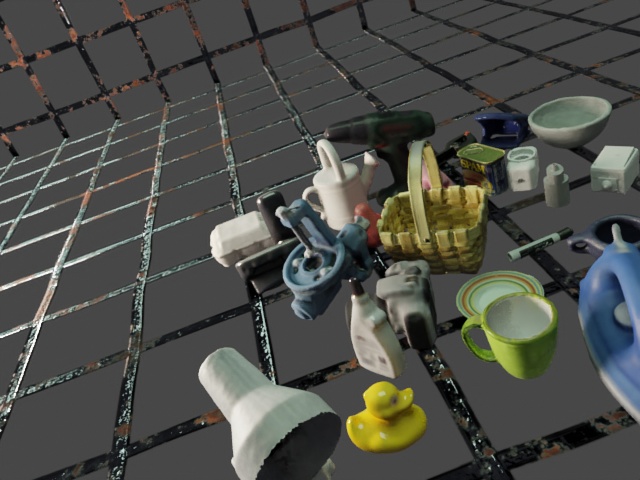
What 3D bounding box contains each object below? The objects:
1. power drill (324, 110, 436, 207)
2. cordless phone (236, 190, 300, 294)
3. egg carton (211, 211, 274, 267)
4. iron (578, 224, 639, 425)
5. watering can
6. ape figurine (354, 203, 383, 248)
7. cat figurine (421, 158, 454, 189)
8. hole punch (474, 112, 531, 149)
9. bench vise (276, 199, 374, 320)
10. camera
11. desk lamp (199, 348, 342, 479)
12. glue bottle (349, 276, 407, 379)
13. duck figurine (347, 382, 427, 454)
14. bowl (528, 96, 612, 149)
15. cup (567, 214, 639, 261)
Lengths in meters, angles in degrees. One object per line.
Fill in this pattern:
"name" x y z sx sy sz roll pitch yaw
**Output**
"power drill" 0.143 -0.182 1.236 0.229 0.209 0.075 -18 30 3
"cordless phone" -0.107 -0.002 1.114 0.148 0.185 0.094 -25 31 -9
"egg carton" -0.169 -0.005 1.270 0.150 0.069 0.107 -23 30 -5
"iron" 0.393 0.099 0.706 0.118 0.142 0.258 -9 32 17
"watering can" 0.044 -0.131 1.226 0.173 0.194 0.100 -36 34 -26
"ape figurine" 0.095 -0.034 1.142 0.078 0.092 0.076 -24 31 -7
"cat figurine" 0.229 -0.127 1.190 0.067 0.118 0.128 -3 34 27
"hole punch" 0.424 -0.271 1.334 0.108 0.091 0.101 9 41 40
"bench vise" -0.001 0.003 1.010 0.121 0.220 0.208 0 36 30
"camera" 0.111 0.097 0.912 0.136 0.101 0.143 -11 32 15
"desk lamp" -0.059 0.235 0.678 0.118 0.214 0.202 -35 34 -24
"glue bottle" 0.072 0.122 0.823 0.077 0.173 0.037 13 43 42
"duck figurine" 0.081 0.223 0.743 0.104 0.086 0.077 -16 31 7
"bowl" 0.541 -0.245 1.241 0.167 0.075 0.167 -14 31 9
"cup" 0.432 0.025 0.850 0.117 0.095 0.092 -7 33 21
